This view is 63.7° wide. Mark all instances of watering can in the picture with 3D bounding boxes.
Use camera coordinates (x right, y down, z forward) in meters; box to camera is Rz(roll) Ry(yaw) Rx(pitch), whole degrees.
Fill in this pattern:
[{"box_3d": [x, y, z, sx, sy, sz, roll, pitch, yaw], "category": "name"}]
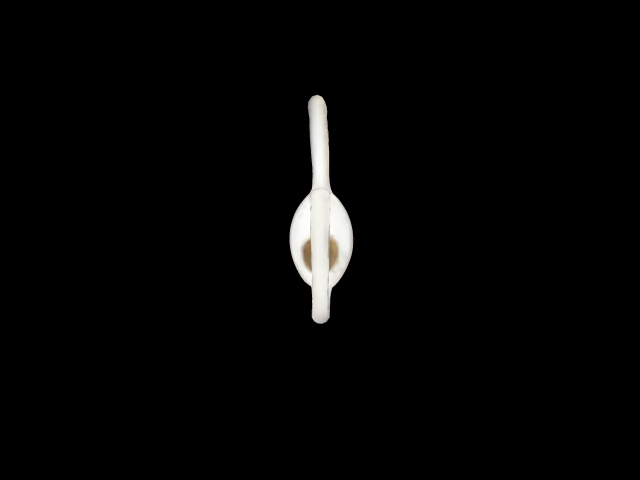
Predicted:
[{"box_3d": [0.003, -0.043, 0.850, 0.104, 0.349, 0.223, 0, -4, 0], "category": "watering can"}]
